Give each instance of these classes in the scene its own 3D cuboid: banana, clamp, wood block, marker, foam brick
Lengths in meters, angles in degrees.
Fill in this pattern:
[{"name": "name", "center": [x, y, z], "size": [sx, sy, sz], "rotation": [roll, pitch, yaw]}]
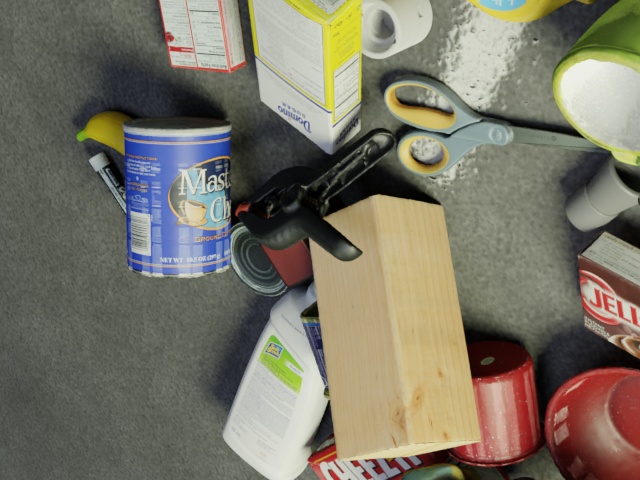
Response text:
[{"name": "banana", "center": [-0.175, -0.077, 1.109], "size": [0.198, 0.037, 0.070], "rotation": [40, 151, 14]}, {"name": "clamp", "center": [-0.005, -0.039, 0.911], "size": [0.172, 0.120, 0.039], "rotation": [4, 149, 49]}, {"name": "wood block", "center": [0.062, 0.076, 0.908], "size": [0.091, 0.090, 0.206], "rotation": [-23, 68, 43]}, {"name": "marker", "center": [-0.213, -0.041, 1.170], "size": [0.020, 0.020, 0.121], "rotation": [-26, 98, 44]}, {"name": "foam brick", "center": [-0.007, 0.001, 0.991], "size": [0.051, 0.078, 0.053], "rotation": [-30, 96, 42]}]

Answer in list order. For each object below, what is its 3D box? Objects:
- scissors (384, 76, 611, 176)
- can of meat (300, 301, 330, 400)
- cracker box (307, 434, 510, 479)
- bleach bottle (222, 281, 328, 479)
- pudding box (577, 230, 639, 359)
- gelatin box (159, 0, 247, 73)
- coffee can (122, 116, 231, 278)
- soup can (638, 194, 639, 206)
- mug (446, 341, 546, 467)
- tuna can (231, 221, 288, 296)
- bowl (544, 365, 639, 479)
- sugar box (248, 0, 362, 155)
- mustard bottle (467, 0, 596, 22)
[{"name": "scissors", "center": [0.138, -0.074, 0.874], "size": [0.202, 0.016, 0.096], "rotation": [27, 131, 23]}, {"name": "can of meat", "center": [0.035, 0.088, 0.996], "size": [0.058, 0.101, 0.084], "rotation": [-5, 110, 42]}, {"name": "cracker box", "center": [0.109, 0.265, 1.064], "size": [0.214, 0.072, 0.164], "rotation": [53, 134, 0]}, {"name": "bleach bottle", "center": [-0.025, 0.139, 1.102], "size": [0.103, 0.068, 0.251], "rotation": [35, 130, 15]}, {"name": "pudding box", "center": [0.252, 0.054, 0.811], "size": [0.114, 0.039, 0.090], "rotation": [31, 154, 37]}, {"name": "gelatin box", "center": [-0.109, -0.201, 0.982], "size": [0.073, 0.030, 0.089], "rotation": [10, 121, 32]}, {"name": "coffee can", "center": [-0.136, -0.044, 1.025], "size": [0.103, 0.102, 0.140], "rotation": [10, 105, 34]}, {"name": "soup can", "center": [0.273, -0.053, 0.729], "size": [0.068, 0.068, 0.102], "rotation": [35, 120, 17]}, {"name": "mug", "center": [0.139, 0.143, 0.948], "size": [0.117, 0.093, 0.081], "rotation": [-6, 109, 12]}, {"name": "tuna can", "center": [-0.053, 0.013, 1.065], "size": [0.086, 0.033, 0.086], "rotation": [19, 126, 29]}, {"name": "bowl", "center": [0.271, 0.162, 0.884], "size": [0.162, 0.055, 0.162], "rotation": [19, 126, 28]}, {"name": "sugar box", "center": [-0.011, -0.155, 0.874], "size": [0.093, 0.048, 0.176], "rotation": [40, 161, 20]}, {"name": "mustard bottle", "center": [0.131, -0.210, 0.767], "size": [0.192, 0.058, 0.096], "rotation": [24, 124, 26]}]
